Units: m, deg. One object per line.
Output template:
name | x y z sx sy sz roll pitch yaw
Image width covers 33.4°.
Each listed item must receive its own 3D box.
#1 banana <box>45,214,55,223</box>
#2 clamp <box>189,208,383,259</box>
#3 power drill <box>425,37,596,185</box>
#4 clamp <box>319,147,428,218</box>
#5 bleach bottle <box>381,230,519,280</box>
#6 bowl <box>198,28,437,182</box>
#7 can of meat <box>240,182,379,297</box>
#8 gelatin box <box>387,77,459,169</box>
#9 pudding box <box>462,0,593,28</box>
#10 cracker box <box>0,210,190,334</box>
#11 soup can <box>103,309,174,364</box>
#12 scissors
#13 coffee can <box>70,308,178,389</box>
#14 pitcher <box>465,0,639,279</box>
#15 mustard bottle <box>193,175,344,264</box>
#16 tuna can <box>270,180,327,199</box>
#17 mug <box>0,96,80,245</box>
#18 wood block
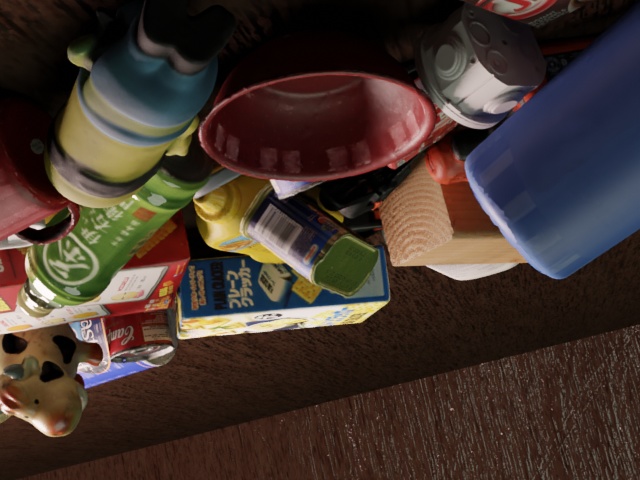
banana | -0.220 -0.023 0.880 0.197 0.037 0.070 -9 167 -15
clamp | -0.018 0.000 1.143 0.210 0.036 0.164 -15 167 20
power drill | 0.197 -0.104 0.899 0.184 0.057 0.188 -13 165 -15
clamp | 0.057 -0.061 0.951 0.120 0.039 0.171 -31 176 3
bleach bottle | 0.143 -0.008 1.205 0.103 0.068 0.250 -19 162 23
bowl | -0.003 -0.097 0.729 0.162 0.055 0.162 -4 160 -2
can of meat | -0.006 0.001 0.910 0.057 0.084 0.102 -56 152 5
gelatin box | 0.081 -0.098 0.816 0.089 0.030 0.073 -36 164 -3
pudding box | 0.147 -0.172 0.635 0.114 0.039 0.089 -26 160 40
cracker box | -0.238 0.027 0.988 0.213 0.072 0.164 -8 163 -16
soup can | -0.197 0.073 1.130 0.068 0.102 0.068 -12 165 -3
scissors | -0.015 -0.090 0.833 0.201 0.016 0.096 -30 -167 -1
coffee can | -0.250 0.113 1.233 0.140 0.103 0.102 -19 164 24
pitcher | 0.218 -0.090 0.707 0.243 0.145 0.149 -39 156 17
mustard bottle | -0.058 -0.024 0.971 0.096 0.058 0.191 -29 161 19
tuna can | -0.002 -0.066 0.851 0.086 0.034 0.086 -26 -173 3
mug | -0.210 -0.037 0.717 0.082 0.093 0.117 -24 132 21
wood block | 0.166 -0.030 1.083 0.205 0.091 0.090 0 161 -39
